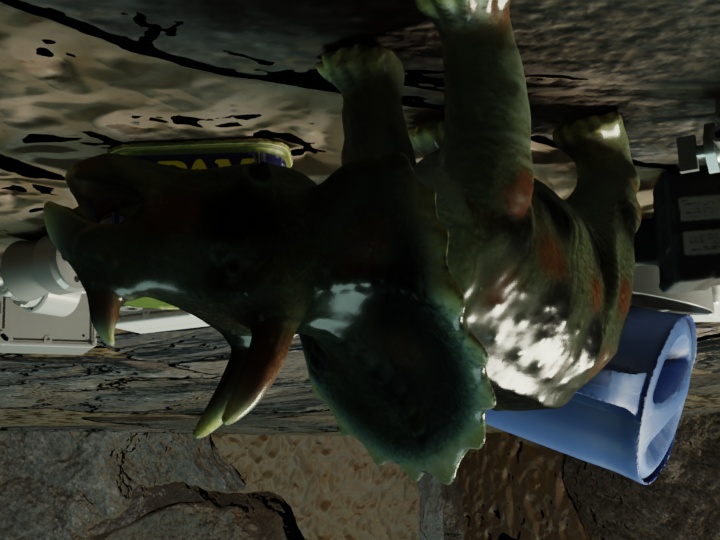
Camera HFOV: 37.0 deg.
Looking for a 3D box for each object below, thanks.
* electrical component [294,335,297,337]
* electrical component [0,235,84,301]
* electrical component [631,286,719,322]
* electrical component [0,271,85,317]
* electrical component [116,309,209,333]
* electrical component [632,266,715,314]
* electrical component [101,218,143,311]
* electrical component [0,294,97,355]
[{"bbox_3d":[-0.069,0.009,0.765,0.080,0.080,0.051,-10,161,33],"label":"electrical component"},{"bbox_3d":[-0.220,-0.003,0.765,0.055,0.045,0.045,-10,166,31],"label":"electrical component"},{"bbox_3d":[0.260,0.015,0.889,0.096,0.061,0.062,-12,165,38],"label":"electrical component"},{"bbox_3d":[-0.256,0.013,0.846,0.040,0.040,0.078,-10,165,34],"label":"electrical component"},{"bbox_3d":[-0.149,0.012,0.808,0.096,0.061,0.061,-7,167,23],"label":"electrical component"},{"bbox_3d":[0.213,0.003,0.805,0.099,0.064,0.099,-2,-179,0],"label":"electrical component"},{"bbox_3d":[-0.156,-0.004,0.731,0.043,0.062,0.043,-2,168,0],"label":"electrical component"},{"bbox_3d":[-0.263,0.039,0.912,0.096,0.061,0.061,4,167,-26],"label":"electrical component"}]
